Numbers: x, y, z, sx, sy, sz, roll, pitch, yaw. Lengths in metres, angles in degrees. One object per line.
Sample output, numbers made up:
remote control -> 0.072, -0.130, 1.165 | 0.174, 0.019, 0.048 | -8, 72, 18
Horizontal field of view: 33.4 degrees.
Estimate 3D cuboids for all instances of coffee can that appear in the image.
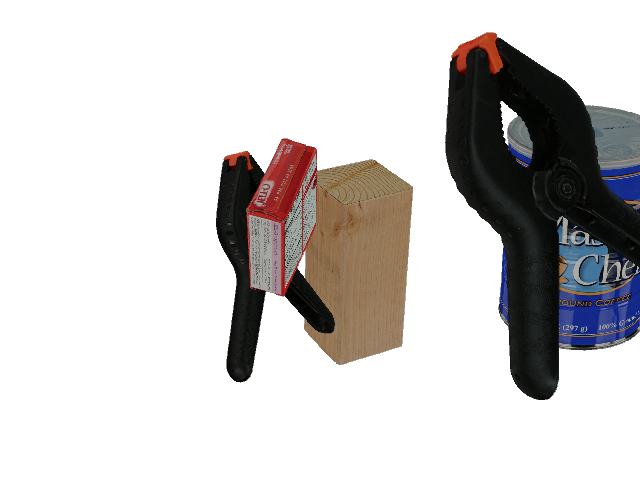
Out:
coffee can -> 0.178, -0.011, 0.736 | 0.103, 0.140, 0.103 | -2, 26, 1

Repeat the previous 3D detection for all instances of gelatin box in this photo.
gelatin box -> -0.027, -0.016, 0.761 | 0.030, 0.073, 0.089 | 15, -38, 11

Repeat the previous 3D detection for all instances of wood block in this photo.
wood block -> 0.040, 0.025, 1.217 | 0.090, 0.206, 0.090 | -14, 32, -25

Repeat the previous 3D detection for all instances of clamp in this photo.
clamp -> 0.104, -0.013, 0.512 | 0.120, 0.171, 0.039 | -41, 9, -28
clamp -> -0.050, 0.018, 1.032 | 0.036, 0.210, 0.164 | -10, 0, 34
